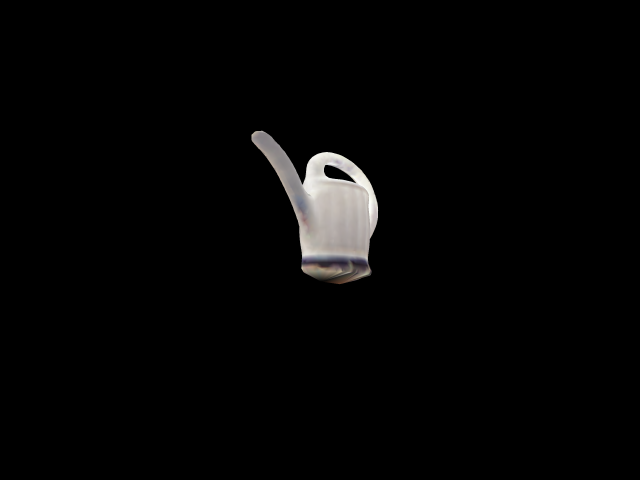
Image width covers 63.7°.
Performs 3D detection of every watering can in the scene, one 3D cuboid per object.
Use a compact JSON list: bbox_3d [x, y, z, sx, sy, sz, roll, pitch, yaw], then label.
[{"bbox_3d":[0.003,-0.043,0.850,0.103,0.226,0.346,-8,-12,35],"label":"watering can"}]
